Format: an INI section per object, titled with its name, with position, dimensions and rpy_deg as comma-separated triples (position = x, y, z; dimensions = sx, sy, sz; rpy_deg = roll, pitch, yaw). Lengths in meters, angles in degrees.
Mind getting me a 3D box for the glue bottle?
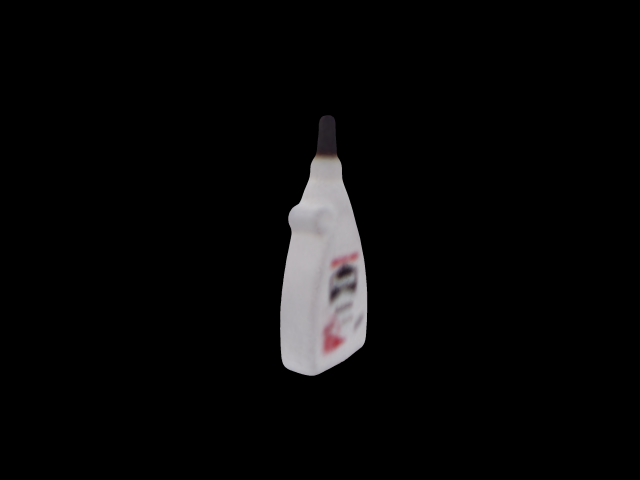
[glue bottle]
position = 0.004, 0.001, 0.400
dimensions = 0.037, 0.173, 0.078
rpy_deg = 8, 15, 31
